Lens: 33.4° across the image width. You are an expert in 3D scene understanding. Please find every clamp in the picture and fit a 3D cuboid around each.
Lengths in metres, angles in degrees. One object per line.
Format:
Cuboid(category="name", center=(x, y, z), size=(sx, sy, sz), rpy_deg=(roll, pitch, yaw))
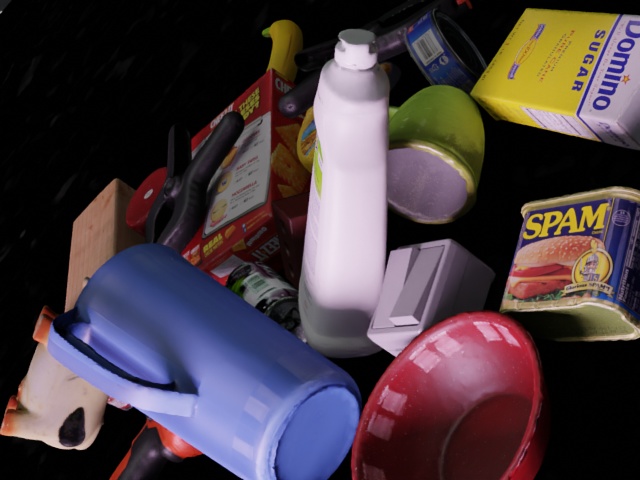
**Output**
Cuboid(category="clamp", center=(0.050, -0.192, 1.062), size=(0.210, 0.036, 0.164), rpy_deg=(-22, 24, 23))
Cuboid(category="clamp", center=(-0.143, -0.055, 1.092), size=(0.120, 0.039, 0.171), rpy_deg=(8, 71, 60))

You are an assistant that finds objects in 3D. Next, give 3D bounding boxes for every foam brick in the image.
Cuboid(category="foam brick", center=(-0.006, 0.001, 0.945), size=(0.051, 0.078, 0.053), rpy_deg=(-17, 24, -16))

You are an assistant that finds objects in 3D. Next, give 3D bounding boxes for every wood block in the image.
Cuboid(category="wood block", center=(-0.230, 0.036, 1.233), size=(0.090, 0.090, 0.206), rpy_deg=(-42, 32, 21))

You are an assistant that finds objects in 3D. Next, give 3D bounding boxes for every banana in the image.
Cuboid(category="banana", center=(-0.049, -0.206, 1.277), size=(0.070, 0.037, 0.197), rpy_deg=(-48, 26, 42))

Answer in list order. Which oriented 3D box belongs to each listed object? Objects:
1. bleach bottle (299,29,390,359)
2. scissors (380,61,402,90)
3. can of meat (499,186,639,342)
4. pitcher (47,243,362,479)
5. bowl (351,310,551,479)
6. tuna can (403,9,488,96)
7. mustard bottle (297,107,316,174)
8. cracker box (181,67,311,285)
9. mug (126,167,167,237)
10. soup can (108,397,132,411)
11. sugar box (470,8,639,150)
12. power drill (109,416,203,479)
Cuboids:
Cuboid(category="bleach bottle", center=(0.022, -0.036, 0.820), size=(0.102, 0.068, 0.251), rpy_deg=(-107, 16, -55))
Cuboid(category="scissors", center=(0.009, -0.142, 1.143), size=(0.202, 0.016, 0.096), rpy_deg=(-30, 40, 36))
Cuboid(category="can of meat", center=(0.173, 0.019, 0.705), size=(0.102, 0.057, 0.084), rpy_deg=(-10, 55, 52))
Cuboid(category="pitcher", center=(-0.092, 0.106, 0.855), size=(0.243, 0.145, 0.149), rpy_deg=(27, 64, 40))
Cuboid(category="bowl", center=(0.096, 0.129, 0.703), size=(0.162, 0.055, 0.162), rpy_deg=(-36, 35, 30))
Cuboid(category="tuna can", center=(0.114, -0.162, 0.943), size=(0.034, 0.086, 0.086), rpy_deg=(-37, 34, 25))
Cuboid(category="mustard bottle", center=(0.027, -0.095, 1.026), size=(0.096, 0.058, 0.192), rpy_deg=(-43, 31, 3))
Cuboid(category="cracker box", center=(-0.079, -0.048, 1.106), size=(0.164, 0.072, 0.213), rpy_deg=(-36, 38, 32))
Cuboid(category="mug", center=(-0.162, -0.025, 1.204), size=(0.093, 0.081, 0.117), rpy_deg=(-51, 30, 6))
Cuboid(category="soup can", center=(-0.235, 0.130, 1.128), size=(0.069, 0.102, 0.068), rpy_deg=(-39, 34, 33))
Cuboid(category="sugar box", center=(0.202, -0.129, 0.823), size=(0.093, 0.048, 0.176), rpy_deg=(-57, 29, -5))
Cuboid(category="power drill", center=(-0.177, 0.201, 1.021), size=(0.188, 0.057, 0.184), rpy_deg=(-54, 22, 4))
